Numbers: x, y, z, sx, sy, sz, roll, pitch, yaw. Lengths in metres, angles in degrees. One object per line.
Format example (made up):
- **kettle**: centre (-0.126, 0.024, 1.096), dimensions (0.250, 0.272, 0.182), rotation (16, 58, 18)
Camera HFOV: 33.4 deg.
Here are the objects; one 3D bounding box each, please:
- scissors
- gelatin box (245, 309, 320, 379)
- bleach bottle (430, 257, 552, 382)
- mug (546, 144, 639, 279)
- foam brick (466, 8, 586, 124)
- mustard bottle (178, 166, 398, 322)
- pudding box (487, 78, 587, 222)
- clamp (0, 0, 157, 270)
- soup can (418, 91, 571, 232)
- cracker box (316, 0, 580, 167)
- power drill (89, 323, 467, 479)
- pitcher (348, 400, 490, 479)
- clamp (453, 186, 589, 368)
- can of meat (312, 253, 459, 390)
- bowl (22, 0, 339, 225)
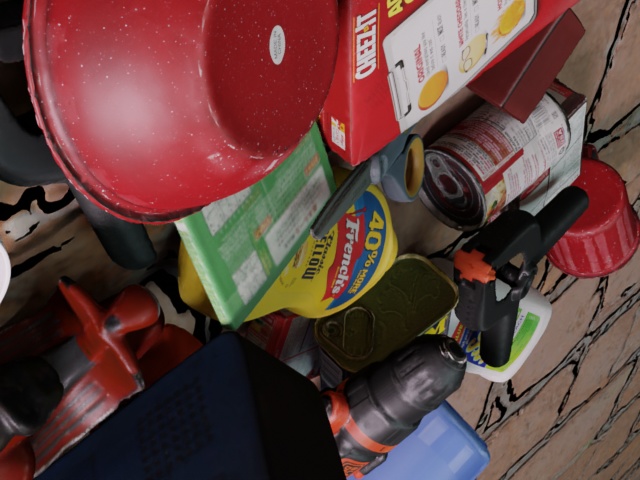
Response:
- **scissors**: centre (0.034, -0.031, 0.624), dimensions (0.201, 0.016, 0.096), rotation (-63, 152, -44)
- **gelatin box**: centre (-0.016, 0.066, 0.745), dimensions (0.089, 0.030, 0.073), rotation (-17, 135, -50)
- **bleach bottle**: centre (0.115, 0.069, 0.915), dimensions (0.103, 0.068, 0.250), rotation (-58, 150, 12)
- **mug**: centre (0.243, -0.033, 0.975), dimensions (0.081, 0.093, 0.117), rotation (50, 48, -57)
- **foam brick**: centre (0.131, -0.128, 0.717), dimensions (0.078, 0.053, 0.051), rotation (-57, 152, 11)
- **mustard bottle**: centre (-0.004, 0.001, 0.654), dimensions (0.191, 0.058, 0.096), rotation (5, 105, -59)
- **pudding box**: centre (0.177, -0.064, 0.877), dimensions (0.090, 0.039, 0.113), rotation (-45, 154, -17)
- **clamp**: centre (-0.097, -0.063, 0.463), dimensions (0.120, 0.039, 0.171), rotation (-67, 152, -10)
- **soup can**: centre (0.124, -0.061, 0.767), dimensions (0.102, 0.069, 0.068), rotation (-38, 149, -26)
- **cracker box**: centre (0.068, -0.164, 0.560), dimensions (0.213, 0.072, 0.164), rotation (-37, 148, -25)
- **power drill**: centre (-0.027, 0.102, 0.636), dimensions (0.187, 0.057, 0.185), rotation (18, 132, -37)
- **pitcher**: centre (0.013, 0.211, 0.800), dimensions (0.243, 0.149, 0.145), rotation (-44, 155, -2)
- **clamp**: centre (0.140, 0.034, 0.808), dimensions (0.209, 0.036, 0.165), rotation (-4, 119, -63)
- **can of meat**: centre (0.045, 0.071, 0.745), dimensions (0.102, 0.057, 0.084), rotation (-36, 151, -22)
- **bowl**: centre (-0.039, -0.081, 0.429), dimensions (0.161, 0.055, 0.162), rotation (-25, 121, -52)
